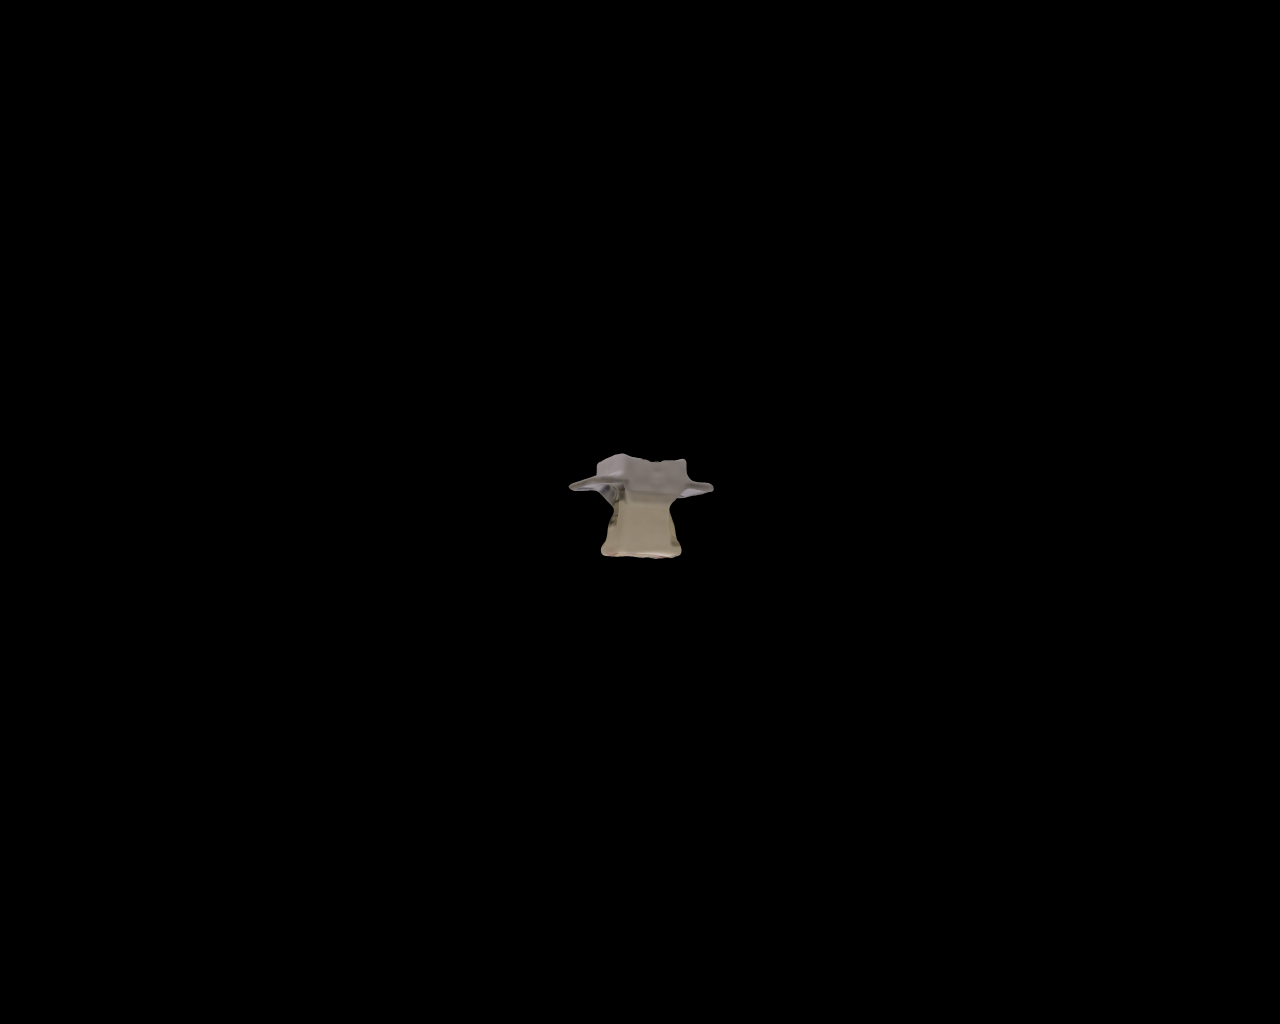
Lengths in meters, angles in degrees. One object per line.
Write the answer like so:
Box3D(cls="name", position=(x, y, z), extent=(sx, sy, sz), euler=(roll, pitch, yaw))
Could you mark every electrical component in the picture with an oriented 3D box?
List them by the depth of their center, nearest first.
Box3D(cls="electrical component", position=(0.001, -0.003, 0.650), extent=(0.081, 0.063, 0.042), euler=(3, -7, -26))
